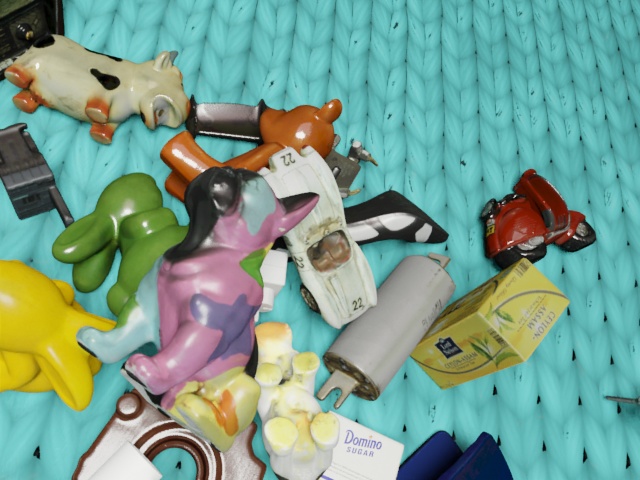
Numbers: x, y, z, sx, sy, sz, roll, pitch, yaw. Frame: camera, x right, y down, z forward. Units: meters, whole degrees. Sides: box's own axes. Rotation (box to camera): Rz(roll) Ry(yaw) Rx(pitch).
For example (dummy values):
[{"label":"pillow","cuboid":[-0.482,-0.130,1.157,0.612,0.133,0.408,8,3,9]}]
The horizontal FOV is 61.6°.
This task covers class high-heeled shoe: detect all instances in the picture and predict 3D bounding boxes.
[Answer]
[{"label":"high-heeled shoe","cuboid":[0.050,0.001,0.676,0.248,0.145,0.086,24,20,-33]}]

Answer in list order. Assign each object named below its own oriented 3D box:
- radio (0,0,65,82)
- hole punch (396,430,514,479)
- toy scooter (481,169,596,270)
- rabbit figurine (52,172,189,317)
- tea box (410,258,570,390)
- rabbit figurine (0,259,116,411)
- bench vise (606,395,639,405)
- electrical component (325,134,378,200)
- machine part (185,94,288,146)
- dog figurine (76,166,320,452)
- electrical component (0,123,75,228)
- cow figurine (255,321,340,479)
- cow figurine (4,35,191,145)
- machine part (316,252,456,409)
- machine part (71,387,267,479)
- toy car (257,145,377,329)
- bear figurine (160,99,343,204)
[{"label":"radio","cuboid":[-0.396,-0.227,0.587,0.073,0.131,0.229,42,60,2]},{"label":"hole punch","cuboid":[0.148,0.272,0.560,0.142,0.092,0.116,-32,83,-31]},{"label":"toy scooter","cuboid":[0.293,-0.035,0.753,0.184,0.075,0.135,-14,72,-26]},{"label":"rabbit figurine","cuboid":[-0.192,0.004,0.577,0.159,0.121,0.170,-27,58,-20]},{"label":"tea box","cuboid":[0.180,0.099,0.600,0.068,0.169,0.098,47,63,6]},{"label":"rabbit figurine","cuboid":[-0.255,0.082,0.469,0.162,0.173,0.122,31,57,3]},{"label":"bench vise","cuboid":[0.473,0.268,0.646,0.224,0.129,0.240,-38,89,-26]},{"label":"electrical component","cuboid":[0.026,-0.092,0.710,0.078,0.045,0.102,37,61,-1]},{"label":"machine part","cuboid":[-0.105,-0.148,0.699,0.139,0.039,0.084,6,70,-17]},{"label":"dog figurine","cuboid":[-0.079,0.046,0.470,0.219,0.109,0.191,-52,131,-24]},{"label":"electrical component","cuboid":[-0.307,-0.056,0.572,0.048,0.075,0.119,-24,78,-27]},{"label":"cow figurine","cuboid":[-0.033,0.164,0.548,0.068,0.098,0.167,-6,36,-14]},{"label":"cow figurine","cuboid":[-0.250,-0.185,0.646,0.195,0.085,0.127,20,64,-4]},{"label":"machine part","cuboid":[0.083,0.097,0.623,0.079,0.079,0.243,43,61,4]},{"label":"machine part","cuboid":[-0.139,0.220,0.508,0.179,0.056,0.179,7,66,-15]},{"label":"toy car","cuboid":[-0.001,-0.002,0.570,0.073,0.056,0.201,-30,109,-21]},{"label":"bear figurine","cuboid":[-0.073,-0.106,0.631,0.132,0.120,0.196,38,71,2]}]
